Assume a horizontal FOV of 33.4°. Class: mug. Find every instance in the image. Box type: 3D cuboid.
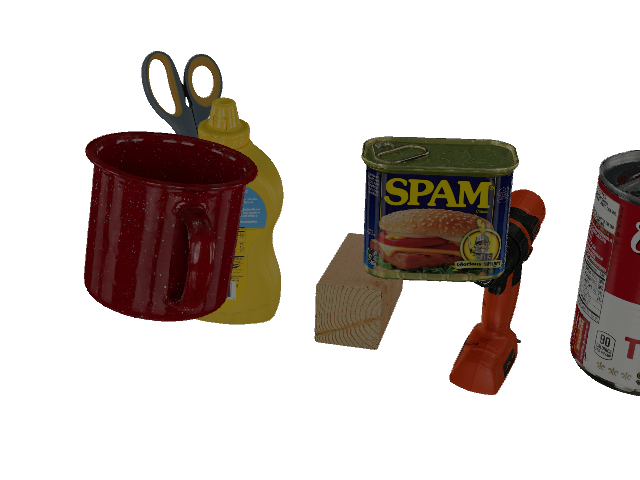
[{"bbox_3d":[-0.081,-0.003,0.578,0.093,0.081,0.117,-1,23,-27],"label":"mug"}]

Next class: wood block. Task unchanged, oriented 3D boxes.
[{"bbox_3d":[0.060,0.068,1.521,0.091,0.090,0.206,6,21,11],"label":"wood block"}]

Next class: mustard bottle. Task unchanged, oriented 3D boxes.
[{"bbox_3d":[-0.079,-0.025,0.877,0.096,0.192,0.058,7,30,8],"label":"mustard bottle"}]

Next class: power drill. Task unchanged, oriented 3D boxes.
[{"bbox_3d":[0.176,0.058,1.071,0.057,0.188,0.184,17,28,18],"label":"power drill"}]

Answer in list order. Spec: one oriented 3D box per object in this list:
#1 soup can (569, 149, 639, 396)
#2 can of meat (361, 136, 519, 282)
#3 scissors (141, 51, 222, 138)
[{"bbox_3d":[0.161,0.016,0.515,0.068,0.102,0.068,2,27,-1],"label":"soup can"},{"bbox_3d":[0.078,-0.021,0.717,0.102,0.084,0.057,2,25,4],"label":"can of meat"},{"bbox_3d":[-0.120,-0.104,1.097,0.096,0.202,0.016,-31,13,-31],"label":"scissors"}]
